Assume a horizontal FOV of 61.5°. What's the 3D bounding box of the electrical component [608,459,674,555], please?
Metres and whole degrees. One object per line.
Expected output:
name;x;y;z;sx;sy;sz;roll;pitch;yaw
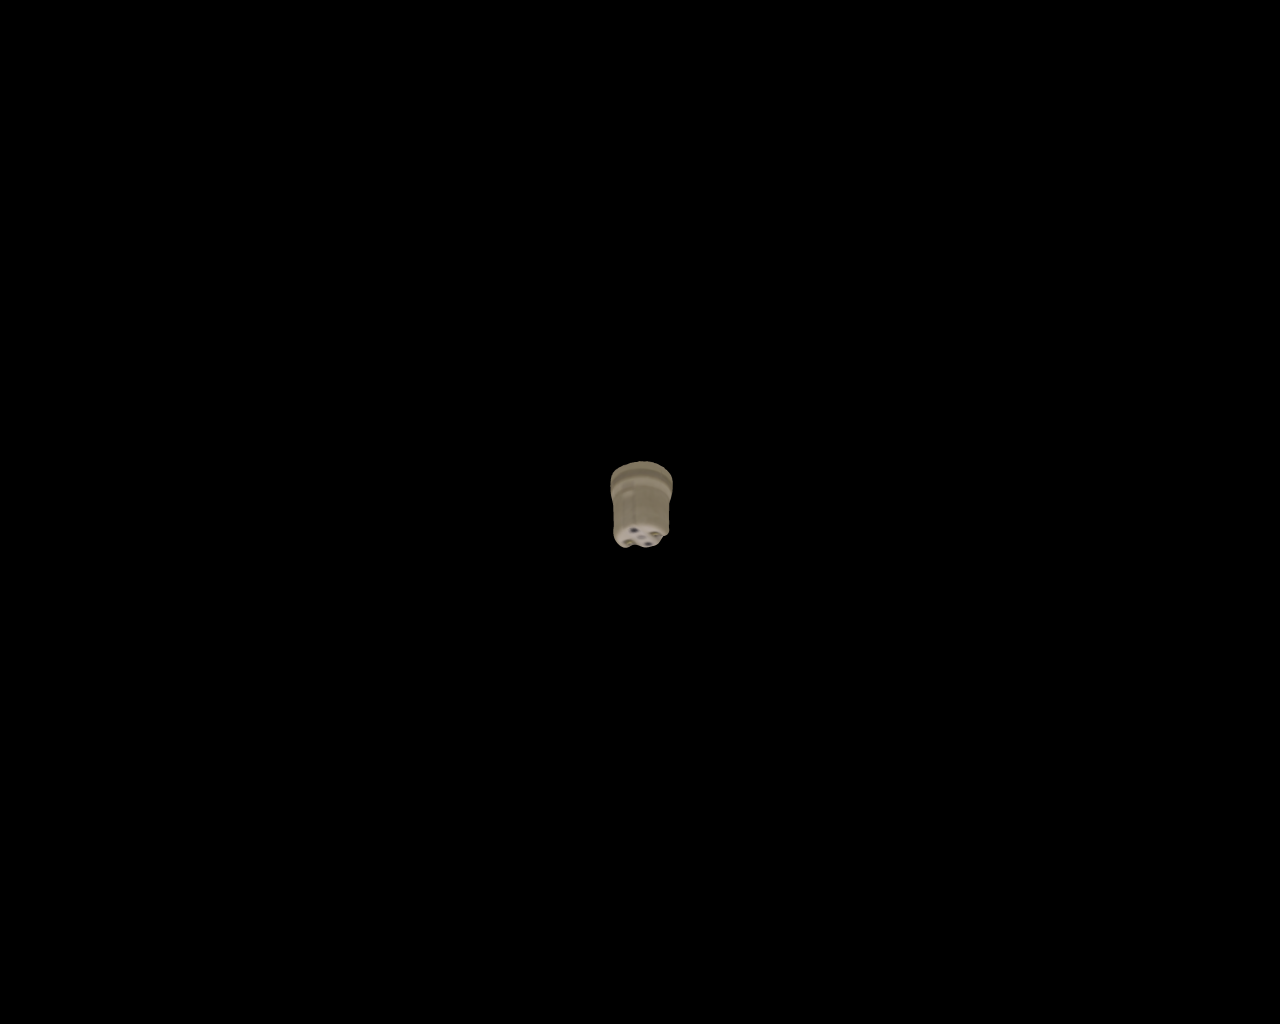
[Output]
electrical component;0.001;-0.003;0.650;0.040;0.046;0.040;0;-37;0
